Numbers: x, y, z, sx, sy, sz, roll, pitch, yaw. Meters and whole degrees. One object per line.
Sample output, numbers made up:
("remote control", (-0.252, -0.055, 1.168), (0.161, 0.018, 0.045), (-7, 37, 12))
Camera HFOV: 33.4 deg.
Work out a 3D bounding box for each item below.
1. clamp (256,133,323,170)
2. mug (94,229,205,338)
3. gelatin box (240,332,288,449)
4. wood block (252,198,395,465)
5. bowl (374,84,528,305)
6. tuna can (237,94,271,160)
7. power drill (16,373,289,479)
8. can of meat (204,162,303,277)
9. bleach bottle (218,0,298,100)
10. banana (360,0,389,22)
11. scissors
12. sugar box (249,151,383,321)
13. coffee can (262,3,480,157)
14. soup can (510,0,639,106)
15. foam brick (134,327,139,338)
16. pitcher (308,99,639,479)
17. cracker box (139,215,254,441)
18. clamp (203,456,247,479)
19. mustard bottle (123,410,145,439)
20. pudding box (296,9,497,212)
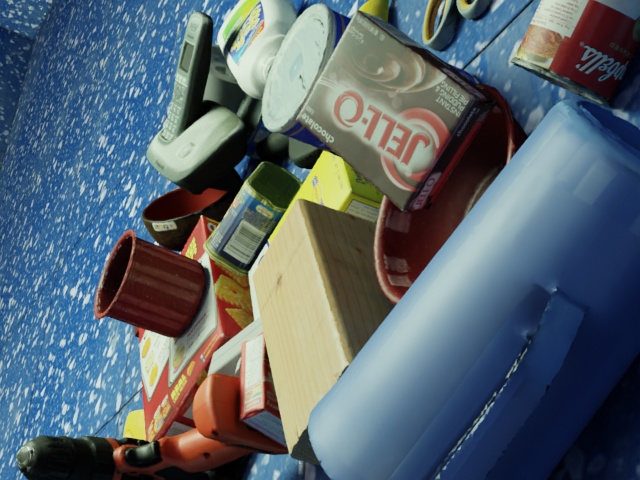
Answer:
("clamp", (-0.013, -0.119, 1.080), (0.165, 0.036, 0.210), (-61, 22, 22))
("mug", (-0.169, 0.044, 1.057), (0.093, 0.081, 0.117), (-66, 23, 4))
("gelatin box", (-0.024, 0.125, 0.849), (0.030, 0.089, 0.073), (-29, 42, 28))
("wood block", (0.018, 0.069, 0.804), (0.091, 0.090, 0.206), (-59, 26, 26))
("bowl", (0.102, -0.022, 0.735), (0.162, 0.055, 0.162), (-47, 33, 42))
("tuna can", (-0.068, -0.135, 1.216), (0.086, 0.033, 0.086), (-46, 33, 42))
("power drill", (-0.127, 0.168, 0.878), (0.188, 0.184, 0.057), (-27, 59, 32))
("can of meat", (-0.063, -0.023, 1.062), (0.084, 0.057, 0.102), (-56, 3, 23))
("bleach bottle", (-0.055, -0.213, 1.160), (0.102, 0.068, 0.251), (-50, 21, 9))
("banana", (0.059, -0.176, 0.970), (0.070, 0.037, 0.198), (-57, 27, 28))
("scissors", (0.131, -0.258, 0.907), (0.096, 0.016, 0.202), (0, 72, 63))
("sugar box", (-0.007, 0.001, 0.963), (0.176, 0.048, 0.093), (-55, 28, 28))
("coffee can", (0.040, -0.109, 0.830), (0.103, 0.140, 0.103), (-46, 33, 43))
("soup can", (0.172, -0.143, 0.665), (0.102, 0.068, 0.068), (-65, 24, 10))
("foam brick", (-0.184, 0.080, 1.275), (0.078, 0.051, 0.053), (-54, 29, 32))
("pitcher", (0.107, 0.052, 0.576), (0.243, 0.144, 0.149), (-57, 43, 20))
("cracker box", (-0.118, 0.102, 1.094), (0.164, 0.072, 0.214), (-58, 25, 23))
("clamp", (-0.089, 0.214, 0.984), (0.172, 0.039, 0.120), (-38, 32, 39))
("mustard bottle", (-0.196, 0.280, 1.135), (0.096, 0.058, 0.191), (-24, 51, 58))
("pudding box", (0.049, -0.087, 0.716), (0.114, 0.039, 0.090), (43, 115, 28))
